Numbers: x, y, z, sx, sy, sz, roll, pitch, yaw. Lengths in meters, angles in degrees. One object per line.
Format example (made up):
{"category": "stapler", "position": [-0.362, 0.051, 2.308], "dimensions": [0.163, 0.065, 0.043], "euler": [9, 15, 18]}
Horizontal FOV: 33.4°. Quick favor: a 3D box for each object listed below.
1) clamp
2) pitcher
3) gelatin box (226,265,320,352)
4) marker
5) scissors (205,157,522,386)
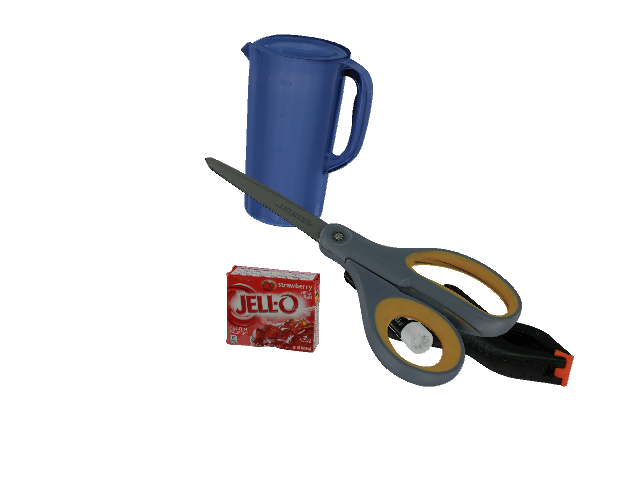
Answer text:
{"category": "clamp", "position": [0.156, 0.086, 0.992], "dimensions": [0.172, 0.039, 0.120], "euler": [20, 31, 22]}
{"category": "pitcher", "position": [-0.029, -0.143, 1.416], "dimensions": [0.144, 0.243, 0.149], "euler": [-3, 25, -21]}
{"category": "gelatin box", "position": [-0.046, 0.066, 1.027], "dimensions": [0.089, 0.073, 0.030], "euler": [5, 16, 11]}
{"category": "marker", "position": [0.048, 0.048, 0.804], "dimensions": [0.020, 0.020, 0.121], "euler": [0, 24, -25]}
{"category": "scissors", "position": [0.009, 0.017, 0.586], "dimensions": [0.202, 0.096, 0.016], "euler": [20, -40, 10]}
